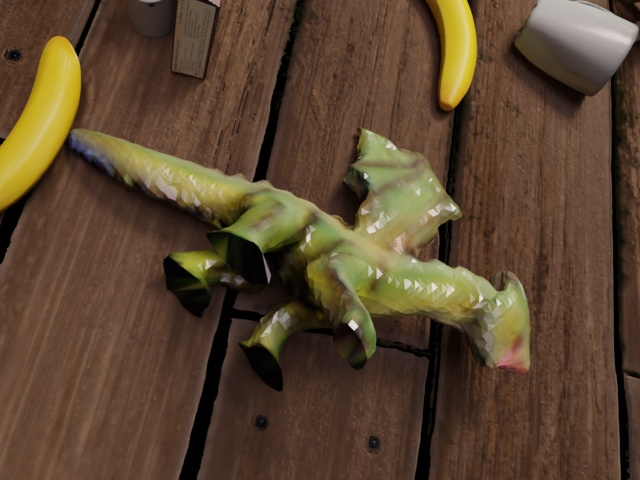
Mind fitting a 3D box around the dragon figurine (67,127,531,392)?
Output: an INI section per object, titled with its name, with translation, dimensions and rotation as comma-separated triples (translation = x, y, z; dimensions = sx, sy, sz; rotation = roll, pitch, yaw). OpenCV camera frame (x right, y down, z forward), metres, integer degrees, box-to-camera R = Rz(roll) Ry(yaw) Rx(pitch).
[dragon figurine]
translation = 0.001, -0.022, 0.442
dimensions = 0.414, 0.119, 0.246
rotation = 42, 50, 17
